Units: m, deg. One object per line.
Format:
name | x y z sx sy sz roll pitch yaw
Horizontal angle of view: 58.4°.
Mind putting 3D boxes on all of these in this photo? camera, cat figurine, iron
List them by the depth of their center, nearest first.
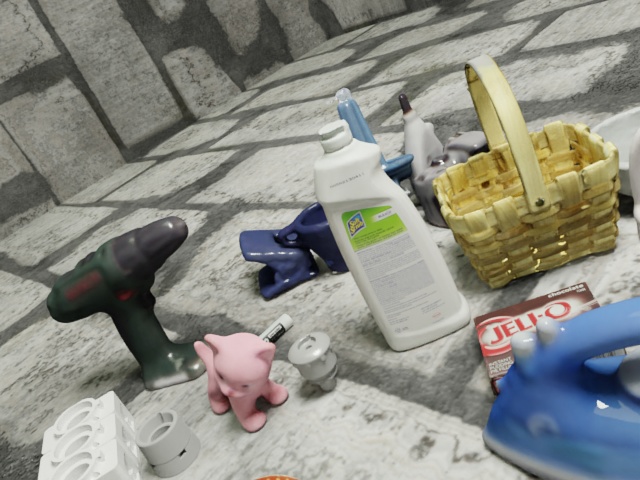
iron | 0.217 0.091 0.380 0.257 0.142 0.119 -11 28 30
cat figurine | -0.092 0.137 0.617 0.127 0.118 0.067 3 37 47
camera | 0.221 -0.090 0.790 0.143 0.101 0.136 -34 26 -18

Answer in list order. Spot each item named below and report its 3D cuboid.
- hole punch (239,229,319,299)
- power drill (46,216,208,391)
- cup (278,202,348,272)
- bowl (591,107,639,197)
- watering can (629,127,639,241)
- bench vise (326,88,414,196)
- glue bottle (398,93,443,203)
hole punch | -0.063 0.017 0.863 0.101 0.091 0.108 -26 24 -1
power drill | -0.225 0.087 0.737 0.229 0.209 0.075 -18 25 17
cup | 0.008 0.003 0.818 0.117 0.095 0.091 -22 25 8
bowl | 0.395 -0.096 0.664 0.167 0.075 0.167 -21 25 11
watering can | 0.303 -0.015 0.446 0.100 0.194 0.173 -17 26 20
bench vise | 0.085 -0.103 0.803 0.121 0.220 0.207 -29 24 -7
glue bottle | 0.154 -0.143 0.872 0.078 0.173 0.037 -41 29 -30
